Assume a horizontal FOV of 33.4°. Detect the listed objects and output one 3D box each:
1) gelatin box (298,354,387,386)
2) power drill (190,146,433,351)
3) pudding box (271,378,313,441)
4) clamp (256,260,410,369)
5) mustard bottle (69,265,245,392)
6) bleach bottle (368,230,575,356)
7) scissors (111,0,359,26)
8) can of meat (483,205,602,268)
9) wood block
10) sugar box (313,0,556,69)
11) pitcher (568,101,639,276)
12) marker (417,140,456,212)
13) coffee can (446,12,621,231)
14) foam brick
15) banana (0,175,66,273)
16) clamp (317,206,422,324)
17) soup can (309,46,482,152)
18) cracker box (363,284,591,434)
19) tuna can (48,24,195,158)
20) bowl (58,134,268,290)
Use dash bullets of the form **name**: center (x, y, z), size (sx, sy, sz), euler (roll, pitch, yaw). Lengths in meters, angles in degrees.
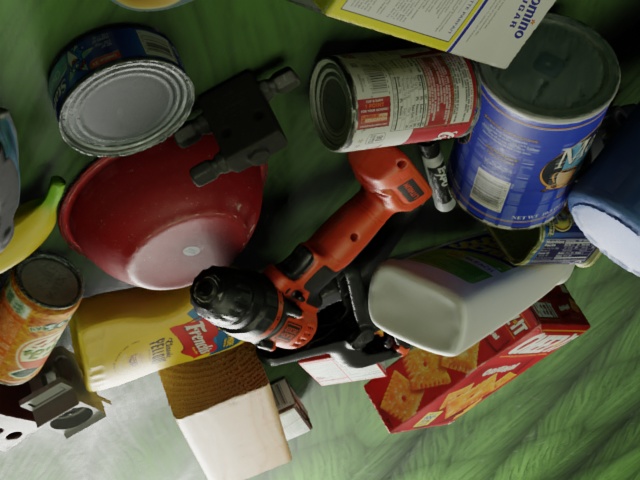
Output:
- **gelatin box**: center (0.024, 0.120, 1.098), size (0.073, 0.030, 0.089), euler (-11, 154, 14)
- **power drill**: center (-0.005, 0.001, 0.808), size (0.188, 0.057, 0.184), euler (-47, 160, 4)
- **pudding box**: center (-0.072, 0.204, 1.171), size (0.113, 0.039, 0.090), euler (-24, 151, 0)
- **clamp**: center (0.032, 0.071, 0.959), size (0.171, 0.039, 0.120), euler (10, 129, -48)
- **mustard bottle**: center (-0.110, 0.066, 0.897), size (0.191, 0.058, 0.096), euler (-16, 142, -18)
- **bleach bottle**: center (0.156, 0.027, 0.974), size (0.250, 0.103, 0.068), euler (-23, 128, -48)
- **scissors**: center (-0.053, -0.148, 0.640), size (0.096, 0.016, 0.201), euler (-33, 150, 17)
- **can of meat**: center (0.193, -0.023, 0.945), size (0.083, 0.102, 0.058), euler (-1, 136, -33)
- **wood block**: center (-0.092, 0.155, 1.024), size (0.090, 0.091, 0.206), euler (-21, 151, -7)
- **sugar box**: center (0.079, -0.170, 0.669), size (0.175, 0.048, 0.093), euler (5, 130, -46)
- **pitcher**: center (0.309, -0.084, 0.808), size (0.242, 0.145, 0.149), euler (-48, 165, -7)
- **marker**: center (0.098, -0.059, 0.897), size (0.020, 0.020, 0.121), euler (-26, 151, 1)
- **coffee can**: center (0.157, -0.088, 0.811), size (0.102, 0.103, 0.140), euler (-17, 150, -15)
- **foam brick**: center (-0.278, 0.139, 0.893), size (0.053, 0.051, 0.078), euler (-35, 150, 16)
- **banana**: center (-0.261, 0.008, 0.716), size (0.197, 0.037, 0.069), euler (-20, 133, -12)
- **clamp**: center (0.034, 0.035, 0.981), size (0.210, 0.036, 0.164), euler (-32, 150, 4)
- **soup can**: center (0.052, -0.100, 0.744), size (0.102, 0.068, 0.069), euler (-10, 147, -24)
- **cracker box**: center (0.178, 0.130, 1.191), size (0.214, 0.072, 0.163), euler (-39, 157, 24)
- **tuna can**: center (-0.123, -0.091, 0.658), size (0.086, 0.034, 0.086), euler (-19, 150, -12)
- **bowl**: center (-0.105, -0.012, 0.781), size (0.162, 0.055, 0.162), euler (-19, 151, -12)
